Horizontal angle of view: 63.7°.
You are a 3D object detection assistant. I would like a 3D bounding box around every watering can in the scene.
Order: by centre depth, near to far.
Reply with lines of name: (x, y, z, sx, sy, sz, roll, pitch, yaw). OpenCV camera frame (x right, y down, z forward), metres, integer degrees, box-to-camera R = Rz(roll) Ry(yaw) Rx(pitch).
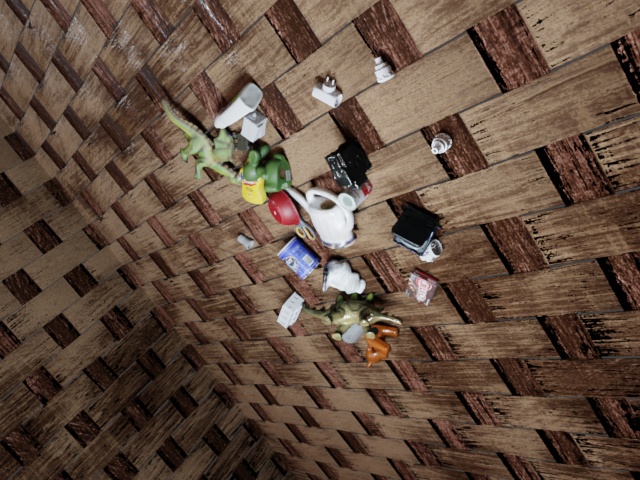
watering can: (0.005, -0.089, 1.768, 0.350, 0.105, 0.220, 19, 138, 50)

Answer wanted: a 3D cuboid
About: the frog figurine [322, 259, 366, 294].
frog figurine: (0.091, 0.136, 1.912, 0.159, 0.125, 0.134, 2, 125, -5)

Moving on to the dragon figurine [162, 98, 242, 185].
dragon figurine: (-0.411, -0.363, 1.914, 0.241, 0.125, 0.403, -9, 123, 32)
